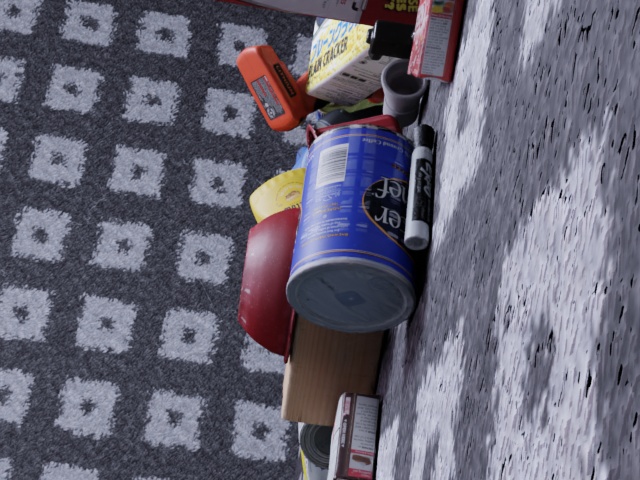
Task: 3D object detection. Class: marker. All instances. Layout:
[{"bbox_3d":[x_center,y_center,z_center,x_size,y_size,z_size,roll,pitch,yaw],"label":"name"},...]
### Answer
[{"bbox_3d":[0.080,-0.045,0.847,0.020,0.020,0.121,100,178,-54],"label":"marker"}]

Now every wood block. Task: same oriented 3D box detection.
[{"bbox_3d":[0.020,0.077,1.078,0.090,0.091,0.206,-90,9,-73],"label":"wood block"}]

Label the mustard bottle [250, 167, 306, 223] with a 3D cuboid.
[{"bbox_3d":[-0.008,0.001,1.194,0.058,0.096,0.192,74,173,-46],"label":"mustard bottle"}]

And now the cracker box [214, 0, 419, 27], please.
[{"bbox_3d":[0.014,-0.297,1.031,0.072,0.213,0.164,-79,-2,-75],"label":"cracker box"}]

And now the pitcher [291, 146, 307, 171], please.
[{"bbox_3d":[0.021,-0.064,1.490,0.243,0.149,0.145,128,166,-81],"label":"pitcher"}]

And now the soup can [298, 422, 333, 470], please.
[{"bbox_3d":[0.011,0.201,1.164,0.102,0.068,0.068,-94,13,-80],"label":"soup can"}]

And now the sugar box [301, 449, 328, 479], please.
[{"bbox_3d":[-0.001,0.272,1.351,0.176,0.048,0.093,90,174,-81],"label":"sugar box"}]

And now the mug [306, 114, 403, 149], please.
[{"bbox_3d":[0.038,-0.073,0.997,0.117,0.081,0.093,123,134,-81],"label":"mug"}]

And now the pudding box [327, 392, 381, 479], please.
[{"bbox_3d":[0.029,0.207,1.008,0.113,0.039,0.090,97,180,-56],"label":"pudding box"}]

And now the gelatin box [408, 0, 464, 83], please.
[{"bbox_3d":[0.092,-0.166,0.855,0.089,0.030,0.073,-90,9,-79],"label":"gelatin box"}]

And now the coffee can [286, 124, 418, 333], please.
[{"bbox_3d":[0.032,-0.009,0.875,0.103,0.103,0.140,100,178,-55],"label":"coffee can"}]

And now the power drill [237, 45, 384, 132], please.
[{"bbox_3d":[-0.005,-0.224,1.265,0.057,0.187,0.184,-20,100,58],"label":"power drill"}]

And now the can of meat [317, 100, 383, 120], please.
[{"bbox_3d":[0.044,-0.175,1.401,0.084,0.102,0.057,93,-174,-79],"label":"can of meat"}]

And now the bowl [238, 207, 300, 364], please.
[{"bbox_3d":[-0.047,0.038,1.043,0.162,0.055,0.162,-173,91,-87],"label":"bowl"}]
